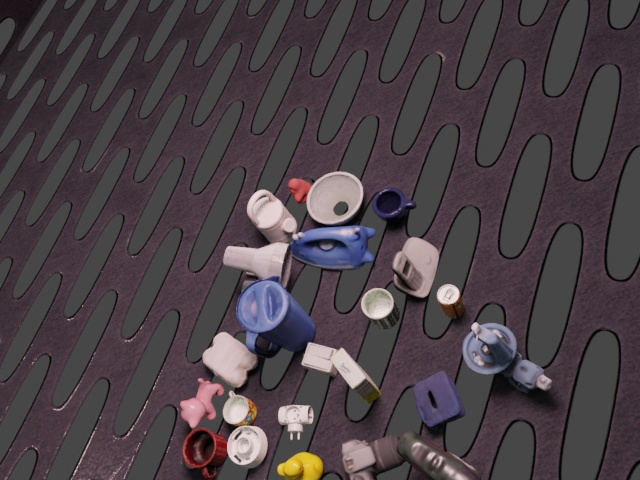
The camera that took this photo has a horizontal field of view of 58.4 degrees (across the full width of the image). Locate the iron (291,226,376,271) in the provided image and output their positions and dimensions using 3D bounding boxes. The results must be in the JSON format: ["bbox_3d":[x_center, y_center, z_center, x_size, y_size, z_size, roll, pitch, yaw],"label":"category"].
[{"bbox_3d":[0.014,0.006,1.544,0.257,0.142,0.118,-3,64,19],"label":"iron"}]

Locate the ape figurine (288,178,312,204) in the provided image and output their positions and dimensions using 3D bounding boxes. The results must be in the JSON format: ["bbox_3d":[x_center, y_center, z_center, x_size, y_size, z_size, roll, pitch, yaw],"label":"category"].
[{"bbox_3d":[-0.064,-0.151,1.678,0.076,0.092,0.078,-4,64,19],"label":"ape figurine"}]

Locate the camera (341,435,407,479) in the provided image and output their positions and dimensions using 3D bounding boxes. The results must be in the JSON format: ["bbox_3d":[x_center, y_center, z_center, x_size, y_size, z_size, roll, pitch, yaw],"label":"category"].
[{"bbox_3d":[0.127,0.504,1.281,0.136,0.101,0.143,-25,59,8],"label":"camera"}]

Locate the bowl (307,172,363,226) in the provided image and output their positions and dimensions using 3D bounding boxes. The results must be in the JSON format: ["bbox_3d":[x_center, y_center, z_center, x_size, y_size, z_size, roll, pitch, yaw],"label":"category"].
[{"bbox_3d":[0.051,-0.106,1.624,0.167,0.075,0.167,-8,63,17],"label":"bowl"}]

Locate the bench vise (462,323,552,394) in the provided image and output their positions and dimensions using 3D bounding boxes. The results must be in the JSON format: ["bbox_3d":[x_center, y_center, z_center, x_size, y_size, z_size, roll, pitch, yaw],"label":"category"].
[{"bbox_3d":[0.402,0.240,1.238,0.206,0.220,0.121,12,70,25],"label":"bench vise"}]

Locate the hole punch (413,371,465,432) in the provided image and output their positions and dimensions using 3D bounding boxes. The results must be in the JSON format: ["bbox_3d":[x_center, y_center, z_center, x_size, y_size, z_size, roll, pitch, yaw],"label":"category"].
[{"bbox_3d":[0.267,0.367,1.302,0.101,0.091,0.108,-24,59,8],"label":"hole punch"}]

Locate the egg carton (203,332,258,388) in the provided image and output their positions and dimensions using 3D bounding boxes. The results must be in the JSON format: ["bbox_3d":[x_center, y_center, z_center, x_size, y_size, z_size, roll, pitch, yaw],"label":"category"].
[{"bbox_3d":[-0.240,0.320,1.526,0.149,0.070,0.107,27,77,29],"label":"egg carton"}]

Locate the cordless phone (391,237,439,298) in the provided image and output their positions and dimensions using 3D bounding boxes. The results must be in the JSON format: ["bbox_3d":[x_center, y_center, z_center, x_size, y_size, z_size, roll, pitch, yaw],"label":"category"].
[{"bbox_3d":[0.227,0.051,1.416,0.094,0.185,0.148,9,69,24],"label":"cordless phone"}]

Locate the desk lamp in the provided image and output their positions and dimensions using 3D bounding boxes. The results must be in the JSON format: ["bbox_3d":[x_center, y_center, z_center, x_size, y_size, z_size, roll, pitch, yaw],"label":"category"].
[{"bbox_3d":[-0.152,0.080,1.526,0.202,0.214,0.118,3,66,22],"label":"desk lamp"}]

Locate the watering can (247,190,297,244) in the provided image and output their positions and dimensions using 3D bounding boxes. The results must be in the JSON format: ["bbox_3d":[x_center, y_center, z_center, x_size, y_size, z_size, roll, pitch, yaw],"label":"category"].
[{"bbox_3d":[-0.137,-0.070,1.606,0.172,0.194,0.101,6,68,23],"label":"watering can"}]

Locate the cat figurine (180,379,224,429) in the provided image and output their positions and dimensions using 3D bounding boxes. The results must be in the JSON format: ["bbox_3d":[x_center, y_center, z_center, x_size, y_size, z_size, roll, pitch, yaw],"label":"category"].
[{"bbox_3d":[-0.313,0.420,1.475,0.067,0.118,0.128,4,67,22],"label":"cat figurine"}]

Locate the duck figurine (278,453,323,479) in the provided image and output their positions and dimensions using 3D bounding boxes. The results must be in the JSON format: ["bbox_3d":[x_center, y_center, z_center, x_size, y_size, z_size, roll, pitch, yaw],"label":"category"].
[{"bbox_3d":[-0.049,0.536,1.339,0.104,0.086,0.077,-11,62,15],"label":"duck figurine"}]

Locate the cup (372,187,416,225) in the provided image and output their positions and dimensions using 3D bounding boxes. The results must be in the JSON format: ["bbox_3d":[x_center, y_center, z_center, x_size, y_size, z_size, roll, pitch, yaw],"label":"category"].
[{"bbox_3d":[0.207,-0.082,1.542,0.117,0.095,0.092,1,66,21],"label":"cup"}]

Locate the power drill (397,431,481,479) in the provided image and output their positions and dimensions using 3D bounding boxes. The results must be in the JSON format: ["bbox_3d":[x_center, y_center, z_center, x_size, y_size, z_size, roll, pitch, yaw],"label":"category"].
[{"bbox_3d":[0.270,0.482,1.175,0.228,0.209,0.076,28,77,29],"label":"power drill"}]
